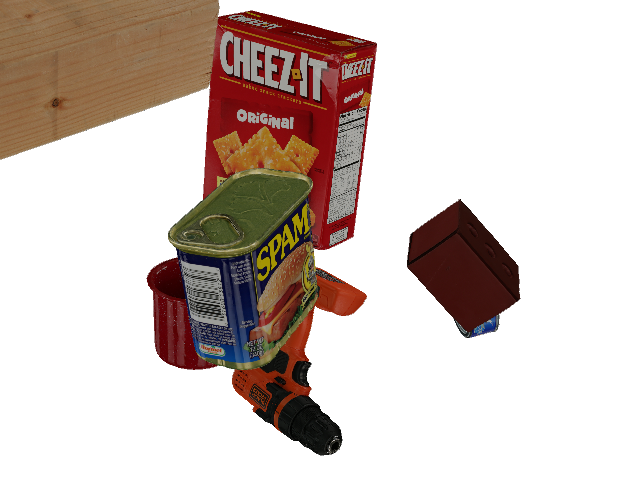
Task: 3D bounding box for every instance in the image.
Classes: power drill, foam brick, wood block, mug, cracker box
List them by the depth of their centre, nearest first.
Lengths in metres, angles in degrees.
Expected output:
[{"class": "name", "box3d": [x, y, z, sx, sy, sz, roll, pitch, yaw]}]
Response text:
[{"class": "foam brick", "box3d": [0.110, 0.020, 0.821, 0.051, 0.078, 0.053, -36, 19, 24]}, {"class": "wood block", "box3d": [-0.191, -0.151, 0.852, 0.205, 0.091, 0.090, -26, 54, -37]}, {"class": "mug", "box3d": [-0.112, 0.075, 1.027, 0.093, 0.081, 0.117, -21, 35, -40]}, {"class": "cracker box", "box3d": [-0.038, -0.114, 1.109, 0.164, 0.214, 0.071, 21, 28, 29]}, {"class": "power drill", "box3d": [-0.016, 0.132, 1.229, 0.057, 0.188, 0.185, 15, 10, -45]}]

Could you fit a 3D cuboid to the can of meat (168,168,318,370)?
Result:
[{"class": "can of meat", "box3d": [-0.042, 0.016, 0.643, 0.058, 0.084, 0.102, 8, 31, 24]}]

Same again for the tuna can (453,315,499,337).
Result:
[{"class": "tuna can", "box3d": [0.164, 0.063, 1.169, 0.033, 0.086, 0.086, -14, 2, -7]}]
